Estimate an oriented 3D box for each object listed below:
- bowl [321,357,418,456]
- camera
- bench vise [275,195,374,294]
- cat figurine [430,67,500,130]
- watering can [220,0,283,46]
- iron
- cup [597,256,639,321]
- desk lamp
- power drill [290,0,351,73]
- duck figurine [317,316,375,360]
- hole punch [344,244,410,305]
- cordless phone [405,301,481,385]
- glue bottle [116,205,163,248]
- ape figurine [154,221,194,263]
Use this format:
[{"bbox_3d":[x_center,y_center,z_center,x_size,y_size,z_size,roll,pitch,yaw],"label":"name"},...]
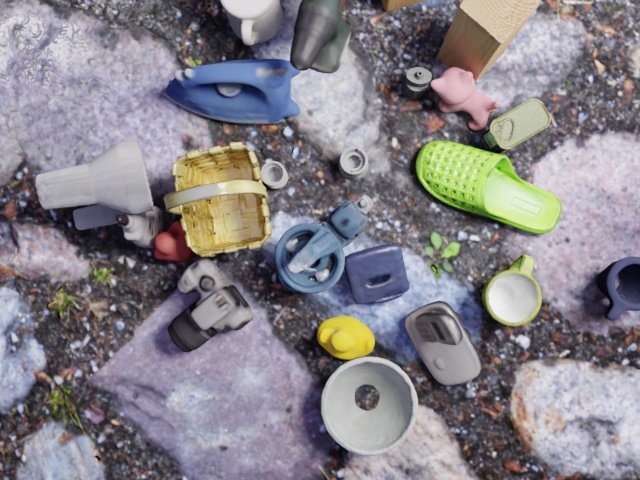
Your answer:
[{"bbox_3d":[0.085,0.284,1.006,0.167,0.075,0.167,0,87,2],"label":"bowl"},{"bbox_3d":[-0.210,0.122,1.008,0.137,0.101,0.143,-39,87,0],"label":"camera"},{"bbox_3d":[-0.002,-0.002,0.948,0.121,0.220,0.207,27,88,3],"label":"bench vise"},{"bbox_3d":[0.256,-0.256,1.004,0.128,0.118,0.067,28,89,3],"label":"cat figurine"},{"bbox_3d":[-0.125,-0.431,0.984,0.101,0.194,0.173,-21,87,1],"label":"watering can"},{"bbox_3d":[-0.165,-0.276,1.005,0.258,0.141,0.119,0,87,2],"label":"iron"},{"bbox_3d":[0.517,0.087,0.992,0.091,0.095,0.118,32,89,3],"label":"cup"},{"bbox_3d":[-0.362,-0.084,0.966,0.203,0.213,0.118,-13,87,1],"label":"desk lamp"},{"bbox_3d":[0.007,-0.365,0.970,0.075,0.208,0.230,18,88,3],"label":"power drill"},{"bbox_3d":[0.045,0.176,1.006,0.104,0.086,0.077,14,88,2],"label":"duck figurine"},{"bbox_3d":[0.102,0.061,1.007,0.108,0.091,0.101,-16,87,1],"label":"hole punch"},{"bbox_3d":[0.214,0.177,0.952,0.094,0.185,0.147,-32,87,0],"label":"cordless phone"},{"bbox_3d":[-0.313,-0.027,0.982,0.037,0.173,0.078,0,87,2],"label":"glue bottle"},{"bbox_3d":[-0.265,0.007,1.020,0.078,0.092,0.076,-35,87,0],"label":"ape figurine"}]
